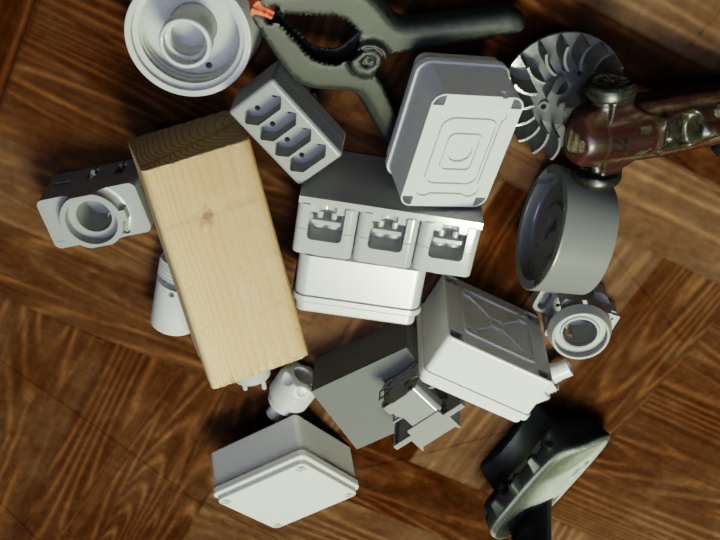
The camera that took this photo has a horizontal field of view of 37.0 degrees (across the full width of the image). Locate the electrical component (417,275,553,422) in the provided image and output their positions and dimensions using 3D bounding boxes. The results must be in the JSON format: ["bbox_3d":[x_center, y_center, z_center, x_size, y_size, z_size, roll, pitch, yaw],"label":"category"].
[{"bbox_3d":[0.110,0.069,0.972,0.109,0.108,0.056,25,119,-13],"label":"electrical component"}]

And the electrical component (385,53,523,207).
[{"bbox_3d":[0.071,-0.110,0.847,0.078,0.057,0.113,0,135,-18],"label":"electrical component"}]

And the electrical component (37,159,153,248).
[{"bbox_3d":[-0.227,-0.056,0.937,0.089,0.055,0.050,-10,122,10],"label":"electrical component"}]

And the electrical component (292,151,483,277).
[{"bbox_3d":[0.023,-0.047,0.910,0.150,0.089,0.061,8,124,-3],"label":"electrical component"}]

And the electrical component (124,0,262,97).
[{"bbox_3d":[-0.132,-0.188,0.842,0.108,0.060,0.108,1,124,2],"label":"electrical component"}]

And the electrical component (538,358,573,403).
[{"bbox_3d":[0.173,0.104,1.031,0.062,0.043,0.043,-24,119,16],"label":"electrical component"}]

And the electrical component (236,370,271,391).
[{"bbox_3d":[-0.107,0.084,1.031,0.077,0.044,0.079,-4,123,5],"label":"electrical component"}]

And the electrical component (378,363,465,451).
[{"bbox_3d":[0.055,0.123,0.988,0.081,0.042,0.064,-37,112,23],"label":"electrical component"}]

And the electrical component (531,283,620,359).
[{"bbox_3d":[0.198,0.044,0.981,0.078,0.057,0.058,18,122,-9],"label":"electrical component"}]

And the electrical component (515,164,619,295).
[{"bbox_3d":[0.180,-0.030,0.906,0.060,0.108,0.108,11,124,-11],"label":"electrical component"}]

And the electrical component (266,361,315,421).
[{"bbox_3d":[-0.070,0.123,1.056,0.043,0.043,0.062,28,122,-15],"label":"electrical component"}]

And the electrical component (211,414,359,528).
[{"bbox_3d":[-0.075,0.204,1.082,0.109,0.056,0.109,-27,142,19],"label":"electrical component"}]

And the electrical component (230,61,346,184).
[{"bbox_3d":[-0.055,-0.127,0.869,0.047,0.075,0.083,-32,116,25],"label":"electrical component"}]

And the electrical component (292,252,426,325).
[{"bbox_3d":[0.000,0.000,0.950,0.113,0.078,0.057,8,121,-2],"label":"electrical component"}]

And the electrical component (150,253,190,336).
[{"bbox_3d":[-0.166,0.016,0.989,0.043,0.043,0.081,12,123,-5],"label":"electrical component"}]
